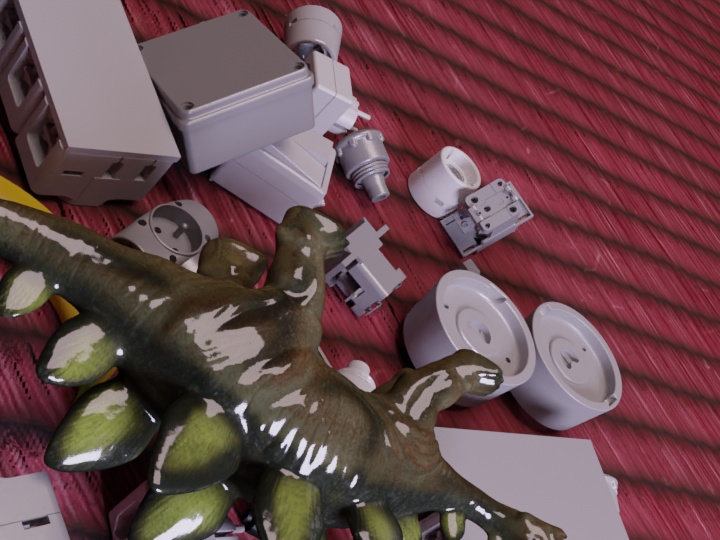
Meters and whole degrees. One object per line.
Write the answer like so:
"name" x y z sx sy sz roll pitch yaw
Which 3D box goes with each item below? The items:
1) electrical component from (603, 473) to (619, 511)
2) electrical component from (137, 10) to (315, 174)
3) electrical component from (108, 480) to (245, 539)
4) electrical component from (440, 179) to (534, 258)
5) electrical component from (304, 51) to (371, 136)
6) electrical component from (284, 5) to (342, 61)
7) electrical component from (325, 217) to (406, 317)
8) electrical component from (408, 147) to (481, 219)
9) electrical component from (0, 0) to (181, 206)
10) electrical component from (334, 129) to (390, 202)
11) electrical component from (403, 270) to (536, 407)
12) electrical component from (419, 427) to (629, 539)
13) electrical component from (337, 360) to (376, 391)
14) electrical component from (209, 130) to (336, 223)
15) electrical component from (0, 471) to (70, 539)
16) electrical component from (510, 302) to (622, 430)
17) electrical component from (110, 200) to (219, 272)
"electrical component" 0.192 0.201 0.886 0.048 0.048 0.062 20 52 -33
"electrical component" -0.105 -0.137 0.812 0.109 0.056 0.108 -24 48 -21
"electrical component" -0.097 0.160 0.624 0.077 0.047 0.065 9 52 -41
"electrical component" 0.121 -0.052 1.011 0.081 0.063 0.042 -30 78 -11
"electrical component" -0.027 -0.143 0.951 0.077 0.066 0.047 22 44 -32
"electrical component" -0.045 -0.210 1.004 0.055 0.055 0.047 27 45 -27
"electrical component" 0.000 0.000 0.872 0.063 0.042 0.081 51 37 -3
"electrical component" 0.082 -0.084 1.024 0.055 0.047 0.055 27 42 -27
"electrical component" -0.201 -0.125 0.761 0.089 0.062 0.150 0 58 -45
"electrical component" 0.007 -0.091 0.958 0.048 0.048 0.062 -7 69 -48
"electrical component" 0.085 0.061 0.886 0.108 0.060 0.108 27 42 -27
"electrical component" 0.111 0.183 0.804 0.186 0.060 0.105 11 50 -39
"electrical component" -0.008 0.091 0.780 0.043 0.043 0.062 39 36 -13
"electrical component" -0.062 -0.083 0.866 0.096 0.061 0.061 33 39 -20
"electrical component" -0.200 0.135 0.539 0.089 0.050 0.055 -3 61 -47
"electrical component" 0.171 0.089 0.949 0.108 0.060 0.108 27 42 -27
"electrical component" -0.126 -0.003 0.743 0.079 0.044 0.077 50 37 1
